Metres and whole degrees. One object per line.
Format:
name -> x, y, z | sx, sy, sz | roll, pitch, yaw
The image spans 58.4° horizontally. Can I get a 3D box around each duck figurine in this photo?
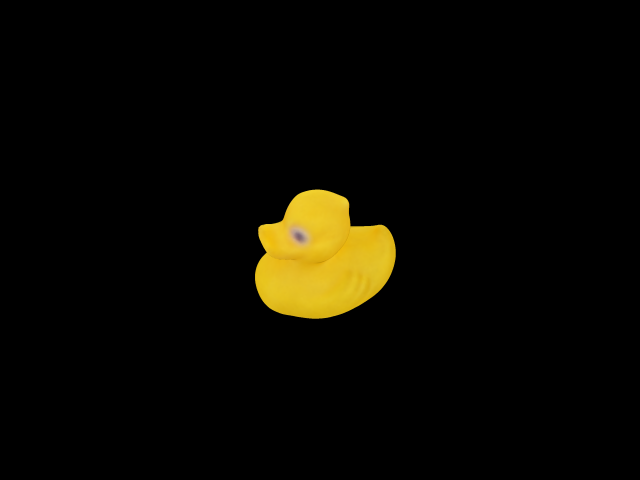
duck figurine -> 0.004, 0.001, 0.400 | 0.104, 0.086, 0.077 | -12, 50, -10
